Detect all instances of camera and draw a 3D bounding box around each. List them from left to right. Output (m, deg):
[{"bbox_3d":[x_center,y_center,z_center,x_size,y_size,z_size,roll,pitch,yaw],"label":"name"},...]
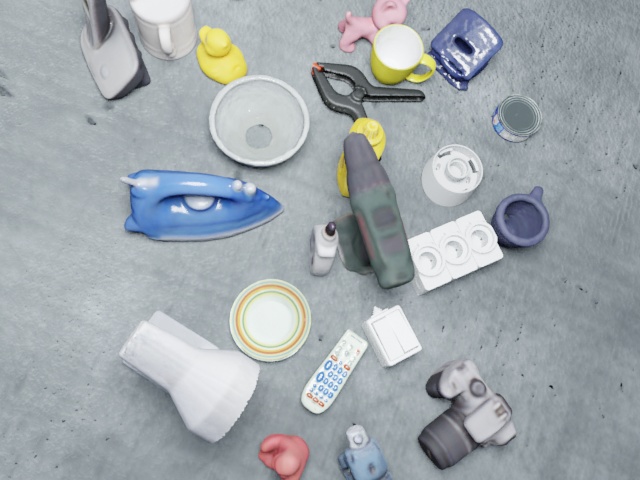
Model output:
[{"bbox_3d":[0.213,0.276,0.883,0.137,0.100,0.143,-33,81,-14],"label":"camera"}]

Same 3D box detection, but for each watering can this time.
[{"bbox_3d":[-0.269,-0.404,0.957,0.101,0.194,0.173,-30,80,-13],"label":"watering can"}]

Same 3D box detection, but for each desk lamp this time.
[{"bbox_3d":[-0.190,0.182,0.801,0.203,0.213,0.118,31,74,2],"label":"desk lamp"}]

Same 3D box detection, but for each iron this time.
[{"bbox_3d":[-0.183,-0.071,0.907,0.258,0.141,0.118,-1,75,-7],"label":"iron"}]

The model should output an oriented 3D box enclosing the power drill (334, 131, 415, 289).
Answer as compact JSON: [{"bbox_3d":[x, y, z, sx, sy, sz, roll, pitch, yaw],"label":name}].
[{"bbox_3d":[0.073,-0.028,0.891,0.076,0.208,0.229,-18,78,-11],"label":"power drill"}]

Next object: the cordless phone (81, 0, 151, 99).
[{"bbox_3d":[-0.350,-0.333,0.933,0.094,0.185,0.147,-27,80,-13],"label":"cordless phone"}]

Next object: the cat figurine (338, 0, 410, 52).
[{"bbox_3d":[0.102,-0.403,1.042,0.128,0.117,0.067,-7,76,-8],"label":"cat figurine"}]

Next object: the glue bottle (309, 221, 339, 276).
[{"bbox_3d":[0.008,0.003,0.893,0.037,0.173,0.078,1,75,-6],"label":"glue bottle"}]

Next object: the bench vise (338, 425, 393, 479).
[{"bbox_3d":[0.085,0.367,0.782,0.121,0.219,0.207,-41,83,-15],"label":"bench vise"}]

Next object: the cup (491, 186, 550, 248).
[{"bbox_3d":[0.336,-0.034,0.984,0.091,0.095,0.118,32,74,3],"label":"cup"}]

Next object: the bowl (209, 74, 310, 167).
[{"bbox_3d":[-0.103,-0.193,0.983,0.167,0.074,0.167,2,75,-6],"label":"bowl"}]

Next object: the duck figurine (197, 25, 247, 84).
[{"bbox_3d":[-0.174,-0.331,1.006,0.104,0.086,0.077,45,75,6],"label":"duck figurine"}]

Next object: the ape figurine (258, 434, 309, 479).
[{"bbox_3d":[-0.050,0.324,0.843,0.076,0.092,0.078,-15,77,-10],"label":"ape figurine"}]

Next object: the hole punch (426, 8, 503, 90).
[{"bbox_3d":[0.267,-0.353,1.063,0.101,0.091,0.108,-43,84,-15],"label":"hole punch"}]
